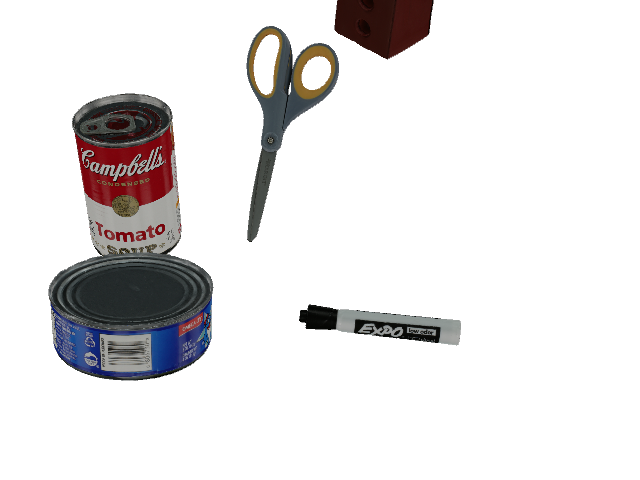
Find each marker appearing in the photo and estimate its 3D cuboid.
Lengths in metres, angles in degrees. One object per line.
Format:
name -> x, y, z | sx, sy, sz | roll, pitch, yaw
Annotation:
marker -> 0.044, 0.063, 0.803 | 0.121, 0.020, 0.020 | 6, 0, 2

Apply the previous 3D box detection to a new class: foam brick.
foam brick -> 0.047, -0.178, 0.754 | 0.053, 0.078, 0.051 | 33, 51, 25

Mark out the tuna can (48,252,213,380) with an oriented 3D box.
tuna can -> -0.100, 0.039, 0.568 | 0.086, 0.034, 0.086 | 2, 25, -1

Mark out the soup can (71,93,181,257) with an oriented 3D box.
soup can -> -0.135, -0.043, 0.756 | 0.068, 0.102, 0.068 | 0, 37, 0

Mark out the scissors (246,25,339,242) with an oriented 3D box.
scissors -> -0.027, -0.102, 1.002 | 0.096, 0.202, 0.016 | -4, -2, 6
